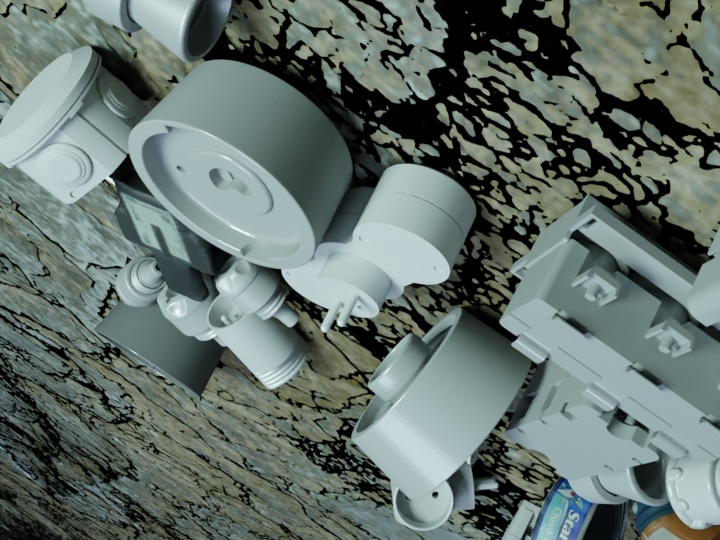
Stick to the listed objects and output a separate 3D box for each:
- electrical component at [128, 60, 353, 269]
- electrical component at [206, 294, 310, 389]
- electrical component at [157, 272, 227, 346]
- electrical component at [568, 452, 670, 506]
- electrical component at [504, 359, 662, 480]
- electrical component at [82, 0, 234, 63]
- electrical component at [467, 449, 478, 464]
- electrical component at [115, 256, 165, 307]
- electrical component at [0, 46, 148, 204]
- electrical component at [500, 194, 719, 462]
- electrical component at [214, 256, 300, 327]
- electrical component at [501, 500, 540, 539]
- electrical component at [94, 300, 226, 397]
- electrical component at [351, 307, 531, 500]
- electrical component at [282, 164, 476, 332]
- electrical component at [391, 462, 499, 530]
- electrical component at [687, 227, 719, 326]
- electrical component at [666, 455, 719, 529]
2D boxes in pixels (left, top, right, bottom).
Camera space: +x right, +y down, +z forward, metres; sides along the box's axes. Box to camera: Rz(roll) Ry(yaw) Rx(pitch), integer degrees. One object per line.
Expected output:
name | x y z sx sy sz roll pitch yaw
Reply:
electrical component | -0.055 -0.058 0.545 0.108 0.060 0.108 25 153 14
electrical component | -0.068 0.050 0.767 0.043 0.043 0.081 4 143 44
electrical component | -0.114 0.031 0.782 0.043 0.043 0.062 2 143 45
electrical component | 0.155 0.116 0.637 0.045 0.045 0.055 41 153 -18
electrical component | 0.127 0.071 0.575 0.050 0.055 0.089 35 154 -7
electrical component | -0.091 -0.125 0.486 0.055 0.045 0.045 28 154 9
electrical component | 0.047 0.121 0.768 0.078 0.040 0.040 14 149 32
electrical component | -0.158 0.006 0.798 0.035 0.035 0.061 39 151 -13
electrical component | -0.162 -0.081 0.601 0.051 0.080 0.080 42 153 -30
electrical component | 0.131 0.031 0.494 0.121 0.063 0.079 35 154 -5
electrical component | -0.065 0.016 0.714 0.061 0.035 0.035 41 153 -23
electrical component | 0.175 0.252 0.832 0.150 0.061 0.089 26 153 12
electrical component | -0.159 0.059 0.856 0.099 0.064 0.099 25 153 14
electrical component | 0.040 0.070 0.617 0.060 0.108 0.108 40 154 -2
electrical component | 0.000 0.000 0.565 0.052 0.073 0.138 35 154 -18
electrical component | 0.063 0.162 0.805 0.079 0.043 0.077 -5 -178 0
electrical component | 0.158 -0.016 0.354 0.050 0.089 0.056 35 154 -5
electrical component | 0.203 0.116 0.587 0.048 0.048 0.062 42 146 -20
